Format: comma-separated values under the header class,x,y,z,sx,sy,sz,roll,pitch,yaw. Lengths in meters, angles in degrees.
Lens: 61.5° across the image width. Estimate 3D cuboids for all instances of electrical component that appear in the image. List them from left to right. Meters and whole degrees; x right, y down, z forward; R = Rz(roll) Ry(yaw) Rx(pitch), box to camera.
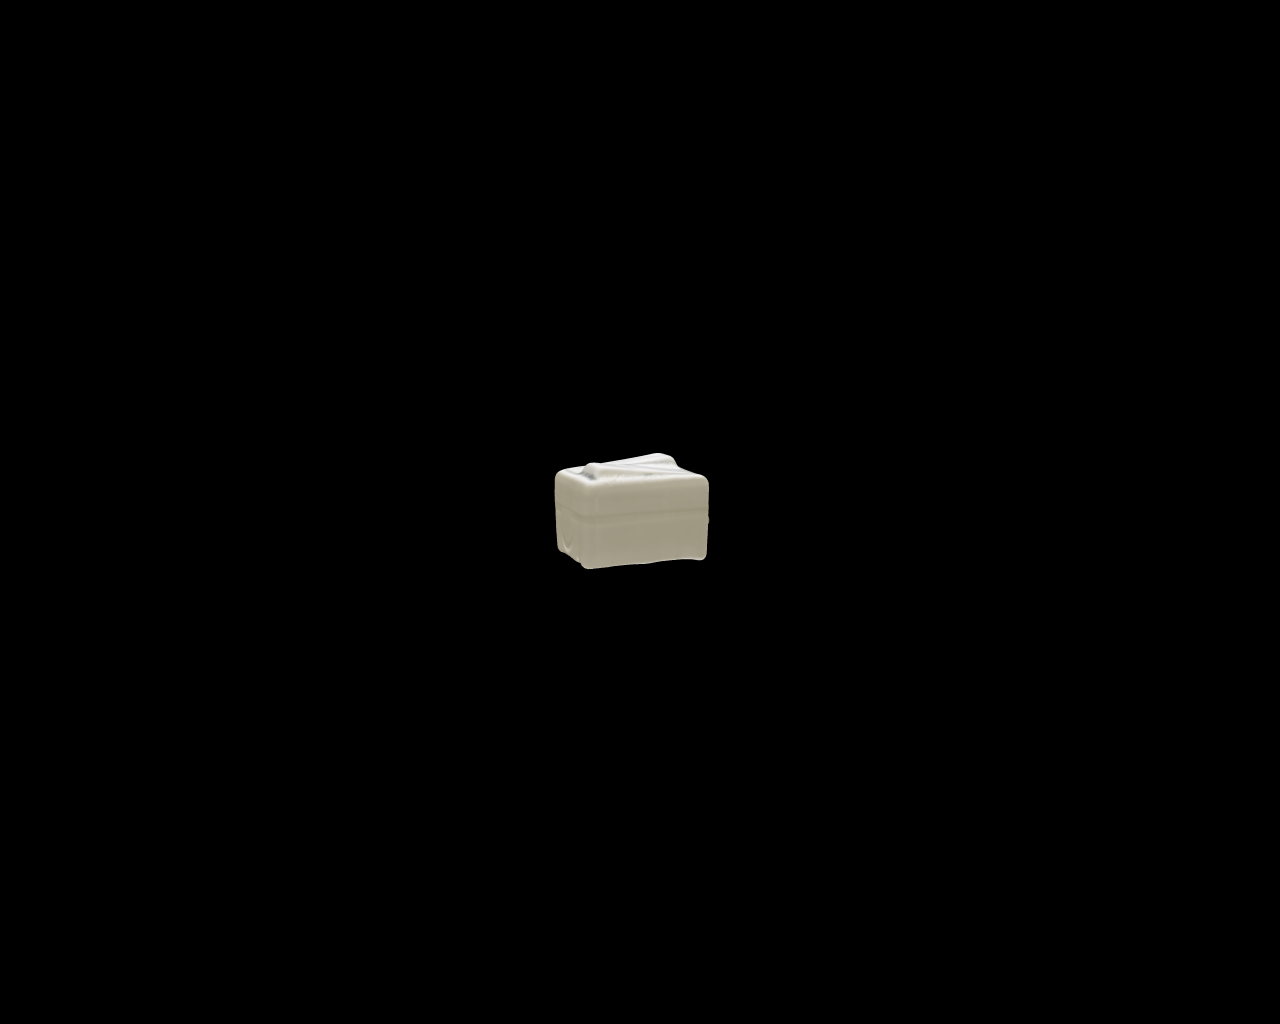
class,x,y,z,sx,sy,sz,roll,pitch,yaw
electrical component,0.001,-0.003,0.650,0.096,0.061,0.062,-4,12,-20
